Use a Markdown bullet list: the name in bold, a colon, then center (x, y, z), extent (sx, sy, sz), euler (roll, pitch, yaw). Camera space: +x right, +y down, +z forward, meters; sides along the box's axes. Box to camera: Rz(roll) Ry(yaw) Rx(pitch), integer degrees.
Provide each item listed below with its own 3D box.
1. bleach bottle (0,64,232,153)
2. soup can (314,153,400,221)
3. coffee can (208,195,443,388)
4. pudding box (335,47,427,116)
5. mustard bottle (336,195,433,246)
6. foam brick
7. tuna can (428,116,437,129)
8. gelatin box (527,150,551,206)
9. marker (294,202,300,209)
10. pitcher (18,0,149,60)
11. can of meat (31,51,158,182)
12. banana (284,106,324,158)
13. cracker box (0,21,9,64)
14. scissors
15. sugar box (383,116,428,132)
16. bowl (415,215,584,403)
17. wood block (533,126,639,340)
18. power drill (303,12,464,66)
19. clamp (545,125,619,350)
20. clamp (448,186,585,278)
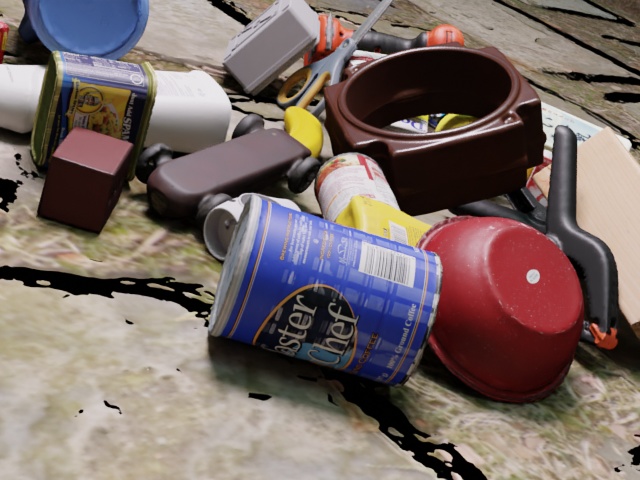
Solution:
- **bleach bottle**: center (-0.214, -0.128, 0.984), extent (0.250, 0.068, 0.103), euler (3, 26, -29)
- **soup can**: center (0.035, -0.028, 0.961), extent (0.068, 0.069, 0.102), euler (14, 26, -16)
- **coffee can**: center (0.002, 0.037, 0.756), extent (0.140, 0.103, 0.103), euler (17, 24, -9)
- **pudding box**: center (0.070, -0.186, 1.252), extent (0.089, 0.039, 0.113), euler (5, 30, -23)
- **mustard bottle**: center (0.103, 0.033, 0.882), extent (0.191, 0.058, 0.096), euler (19, 43, -20)
- **foam brick**: center (-0.185, -0.050, 0.850), extent (0.051, 0.053, 0.078), euler (18, 24, -6)
- **tuna can**: center (0.178, -0.166, 1.410), extent (0.086, 0.034, 0.086), euler (17, 24, -8)
- **gelatin box**: center (0.274, -0.049, 1.191), extent (0.089, 0.073, 0.030), euler (26, 25, 9)
- **marker**: center (-0.006, 0.001, 0.927), extent (0.020, 0.020, 0.121), euler (5, 29, -32)
- **pitcher**: center (-0.224, -0.248, 1.060), extent (0.144, 0.149, 0.243), euler (7, 14, -16)
- **can of meat**: center (-0.193, -0.105, 0.903), extent (0.083, 0.102, 0.057), euler (6, 29, -26)
- **banana**: center (-0.030, -0.104, 1.107), extent (0.069, 0.037, 0.197), euler (26, 24, 6)
- **cracker box**: center (-0.402, -0.179, 0.925), extent (0.164, 0.072, 0.213), euler (26, 24, 11)
- **scissors**: center (0.016, -0.219, 1.243), extent (0.096, 0.201, 0.016), euler (14, -21, 48)
- **sugar box**: center (0.082, -0.147, 1.278), extent (0.093, 0.048, 0.176), euler (19, 23, -2)
- **bowl**: center (0.150, 0.041, 0.830), extent (0.161, 0.055, 0.162), euler (15, 56, -24)
- **wood block**: center (0.294, 0.004, 0.997), extent (0.090, 0.091, 0.206), euler (44, 17, -43)
- **power drill**: center (0.076, -0.235, 1.382), extent (0.187, 0.057, 0.185), euler (4, -14, -10)
- **clamp**: center (0.212, 0.005, 0.960), extent (0.036, 0.165, 0.210), euler (22, 26, -46)
- **clamp**: center (0.226, -0.022, 1.126), extent (0.171, 0.039, 0.120), euler (33, 45, 13)
